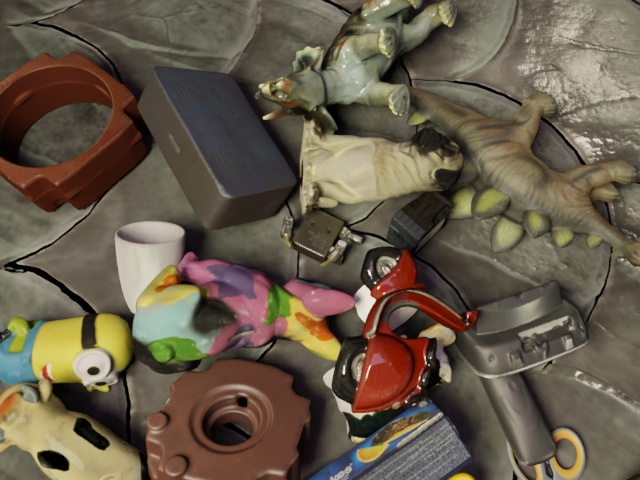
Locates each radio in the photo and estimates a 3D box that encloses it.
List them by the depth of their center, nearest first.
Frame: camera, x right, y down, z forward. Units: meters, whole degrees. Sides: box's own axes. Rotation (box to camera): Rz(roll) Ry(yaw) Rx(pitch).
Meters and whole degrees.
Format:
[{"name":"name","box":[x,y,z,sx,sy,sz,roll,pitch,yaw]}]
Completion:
[{"name":"radio","box":[-0.138,-0.130,0.730,0.131,0.073,0.230,-13,64,-43]}]

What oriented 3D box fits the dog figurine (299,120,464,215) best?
[{"name":"dog figurine","box":[0.072,-0.089,0.699,0.191,0.172,0.121,1,101,-9]}]

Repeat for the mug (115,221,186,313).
[{"name":"mug","box":[-0.209,0.035,0.674,0.081,0.110,0.107,6,108,-1]}]

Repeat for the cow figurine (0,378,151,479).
[{"name":"cow figurine","box":[-0.265,0.220,0.570,0.195,0.127,0.085,32,66,11]}]

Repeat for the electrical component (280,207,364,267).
[{"name":"electrical component","box":[-0.002,-0.003,0.714,0.102,0.045,0.078,31,71,13]}]

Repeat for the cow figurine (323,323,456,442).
[{"name":"cow figurine","box":[0.095,0.163,0.626,0.167,0.068,0.098,-23,73,-7]}]

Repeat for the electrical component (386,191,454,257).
[{"name":"electrical component","box":[0.117,-0.009,0.703,0.119,0.074,0.048,-41,72,-13]}]

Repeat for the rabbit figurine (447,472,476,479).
[{"name":"rabbit figurine","box":[0.148,0.318,0.527,0.173,0.121,0.162,-3,61,0]}]

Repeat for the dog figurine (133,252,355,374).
[{"name":"dog figurine","box":[-0.075,0.091,0.612,0.219,0.191,0.108,10,109,7]}]

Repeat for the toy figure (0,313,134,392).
[{"name":"toy figure","box":[-0.314,0.129,0.637,0.180,0.082,0.089,0,67,3]}]

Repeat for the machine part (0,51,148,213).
[{"name":"machine part","box":[-0.365,-0.153,0.763,0.201,0.087,0.201,37,72,16]}]

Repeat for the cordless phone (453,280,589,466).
[{"name":"cordless phone","box":[0.253,0.152,0.625,0.147,0.088,0.184,-17,71,-8]}]

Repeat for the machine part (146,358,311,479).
[{"name":"machine part","box":[-0.093,0.203,0.574,0.179,0.056,0.179,3,34,-2]}]

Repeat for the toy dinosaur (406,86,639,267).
[{"name":"toy dinosaur","box":[0.239,-0.111,0.733,0.198,0.105,0.472,-36,59,-10]}]

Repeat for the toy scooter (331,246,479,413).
[{"name":"toy scooter","box":[0.095,0.103,0.572,0.135,0.075,0.184,18,73,0]}]

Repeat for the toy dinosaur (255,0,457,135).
[{"name":"toy dinosaur","box":[0.068,-0.282,0.779,0.192,0.131,0.405,6,49,42]}]

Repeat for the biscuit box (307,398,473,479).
[{"name":"biscuit box","box":[0.055,0.252,0.564,0.203,0.059,0.062,-34,95,-4]}]
